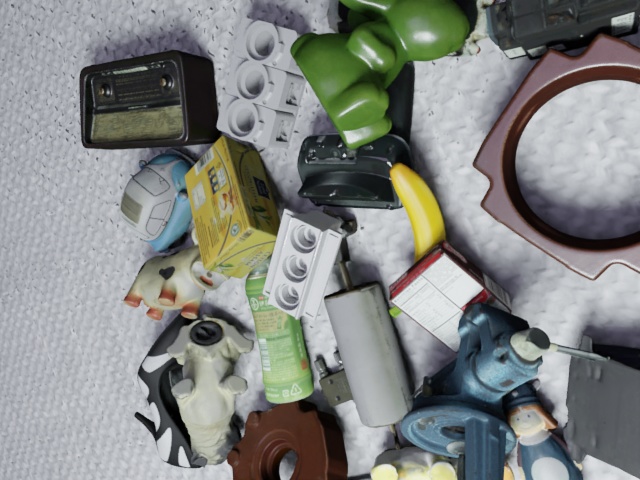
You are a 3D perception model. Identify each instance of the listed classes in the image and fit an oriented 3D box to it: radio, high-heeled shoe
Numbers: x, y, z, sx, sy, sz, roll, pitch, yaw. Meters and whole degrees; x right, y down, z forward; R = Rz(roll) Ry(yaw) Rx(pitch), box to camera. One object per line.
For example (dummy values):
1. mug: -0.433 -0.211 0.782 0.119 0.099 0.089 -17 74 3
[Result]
1. radio: -0.265 -0.206 0.818 0.230 0.073 0.131 3 98 28
2. high-heeled shoe: -0.212 0.244 0.849 0.145 0.086 0.248 29 109 13

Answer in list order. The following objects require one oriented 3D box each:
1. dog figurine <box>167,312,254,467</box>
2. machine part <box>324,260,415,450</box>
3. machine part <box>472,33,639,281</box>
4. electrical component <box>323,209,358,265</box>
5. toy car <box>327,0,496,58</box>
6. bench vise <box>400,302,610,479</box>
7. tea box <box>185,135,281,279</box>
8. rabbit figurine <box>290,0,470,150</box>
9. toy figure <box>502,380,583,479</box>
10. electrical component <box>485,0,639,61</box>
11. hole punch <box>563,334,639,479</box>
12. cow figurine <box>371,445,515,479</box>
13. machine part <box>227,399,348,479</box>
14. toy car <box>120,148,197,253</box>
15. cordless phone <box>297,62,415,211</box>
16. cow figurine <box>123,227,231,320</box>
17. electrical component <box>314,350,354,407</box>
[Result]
1. dog figurine: -0.169 0.229 0.821 0.121 0.172 0.190 7 131 -4
2. machine part: 0.064 0.142 0.682 0.079 0.079 0.243 -19 88 29
3. machine part: 0.275 -0.079 0.533 0.201 0.087 0.201 38 111 19
4. electrical component: 0.000 -0.002 0.716 0.102 0.045 0.078 -3 94 29
5. toy car: 0.101 -0.261 0.623 0.202 0.056 0.073 19 99 24
6. bench vise: 0.161 0.193 0.542 0.129 0.241 0.223 29 139 -16
7. tea box: -0.118 -0.045 0.728 0.098 0.068 0.170 -38 54 28
8. rabbit figurine: 0.066 -0.200 0.568 0.170 0.121 0.159 -31 72 7
9. toy figure: 0.247 0.227 0.605 0.064 0.058 0.154 -22 82 -9
10. electrical component: 0.234 -0.220 0.521 0.134 0.115 0.058 -6 91 27
11. hole punch: 0.323 0.169 0.549 0.116 0.092 0.142 13 107 56
12. cow figurine: 0.147 0.285 0.655 0.167 0.098 0.068 -7 90 10
13. machine part: -0.046 0.304 0.725 0.179 0.056 0.179 -20 52 27
14. toy car: -0.250 -0.058 0.814 0.109 0.103 0.161 38 111 20
15. cordless phone: 0.047 -0.132 0.666 0.147 0.088 0.184 5 88 28
16. cow figurine: -0.198 0.048 0.800 0.195 0.085 0.127 -13 53 41
17. electrical component: 0.030 0.201 0.737 0.063 0.021 0.094 -31 78 28
